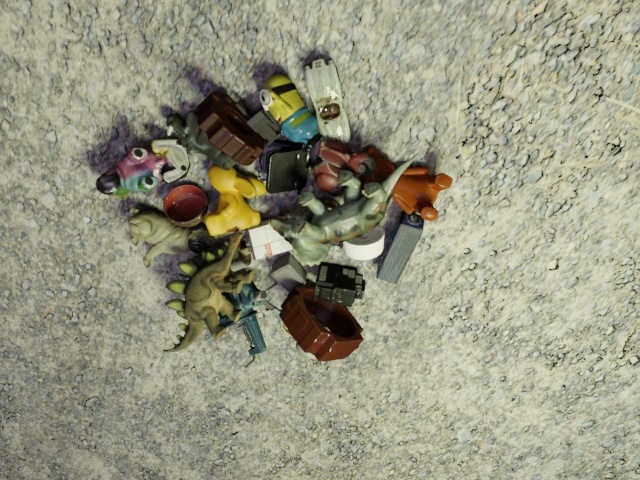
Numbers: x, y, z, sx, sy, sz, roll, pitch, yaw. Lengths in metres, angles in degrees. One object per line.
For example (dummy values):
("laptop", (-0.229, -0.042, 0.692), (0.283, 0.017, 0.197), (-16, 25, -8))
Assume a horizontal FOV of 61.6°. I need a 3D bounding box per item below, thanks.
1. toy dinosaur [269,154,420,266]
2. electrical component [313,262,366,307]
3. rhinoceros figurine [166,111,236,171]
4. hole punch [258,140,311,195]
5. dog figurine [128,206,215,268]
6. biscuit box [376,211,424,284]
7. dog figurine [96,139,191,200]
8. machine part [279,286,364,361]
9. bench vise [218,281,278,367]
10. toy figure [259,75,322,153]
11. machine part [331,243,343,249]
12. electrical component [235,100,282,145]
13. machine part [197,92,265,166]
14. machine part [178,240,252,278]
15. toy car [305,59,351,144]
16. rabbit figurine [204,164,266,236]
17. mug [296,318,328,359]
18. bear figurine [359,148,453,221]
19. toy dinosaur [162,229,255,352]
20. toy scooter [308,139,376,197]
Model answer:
("toy dinosaur", (0.064, -0.056, 1.250), (0.405, 0.131, 0.192), (-19, 149, 15))
("electrical component", (0.054, 0.119, 1.432), (0.134, 0.115, 0.058), (11, 123, 3))
("rhinoceros figurine", (-0.278, -0.243, 1.288), (0.190, 0.073, 0.112), (36, 119, -5))
("hole punch", (-0.091, -0.181, 1.304), (0.116, 0.092, 0.142), (-9, 122, -28))
("dog figurine", (-0.392, -0.031, 1.425), (0.191, 0.121, 0.172), (-20, 119, 2))
("biscuit box", (0.203, 0.020, 1.367), (0.063, 0.059, 0.202), (17, 132, -2))
("dog figurine", (-0.449, -0.167, 1.342), (0.219, 0.191, 0.108), (-12, 102, 47))
("machine part", (0.003, 0.221, 1.427), (0.087, 0.201, 0.201), (-53, 58, 22))
("bench vise", (-0.202, 0.221, 1.497), (0.224, 0.129, 0.240), (-20, 92, 30))
("toy figure", (-0.064, -0.288, 1.218), (0.180, 0.089, 0.082), (48, 143, -6))
("machine part", (-0.003, -0.004, 1.414), (0.139, 0.039, 0.084), (0, 111, 10))
("electrical component", (-0.138, -0.285, 1.249), (0.048, 0.075, 0.119), (-33, 107, 23))
("machine part", (-0.199, -0.252, 1.216), (0.056, 0.179, 0.179), (-38, 109, 22))
("machine part", (-0.277, 0.062, 1.464), (0.243, 0.079, 0.079), (-22, 115, 18))
("toy car", (0.020, -0.309, 1.222), (0.074, 0.056, 0.201), (-9, 119, 13))
("rabbit figurine", (-0.222, -0.110, 1.339), (0.162, 0.122, 0.173), (-12, 99, 21))
("mug", (-0.002, 0.285, 1.556), (0.109, 0.081, 0.107), (26, 110, -1))
("bear figurine", (0.190, -0.136, 1.265), (0.196, 0.132, 0.120), (24, 96, -12))
("toy dinosaur", (-0.304, 0.159, 1.408), (0.199, 0.105, 0.471), (33, 116, 14))
("toy scooter", (0.030, -0.176, 1.255), (0.135, 0.075, 0.184), (30, 149, -23))
